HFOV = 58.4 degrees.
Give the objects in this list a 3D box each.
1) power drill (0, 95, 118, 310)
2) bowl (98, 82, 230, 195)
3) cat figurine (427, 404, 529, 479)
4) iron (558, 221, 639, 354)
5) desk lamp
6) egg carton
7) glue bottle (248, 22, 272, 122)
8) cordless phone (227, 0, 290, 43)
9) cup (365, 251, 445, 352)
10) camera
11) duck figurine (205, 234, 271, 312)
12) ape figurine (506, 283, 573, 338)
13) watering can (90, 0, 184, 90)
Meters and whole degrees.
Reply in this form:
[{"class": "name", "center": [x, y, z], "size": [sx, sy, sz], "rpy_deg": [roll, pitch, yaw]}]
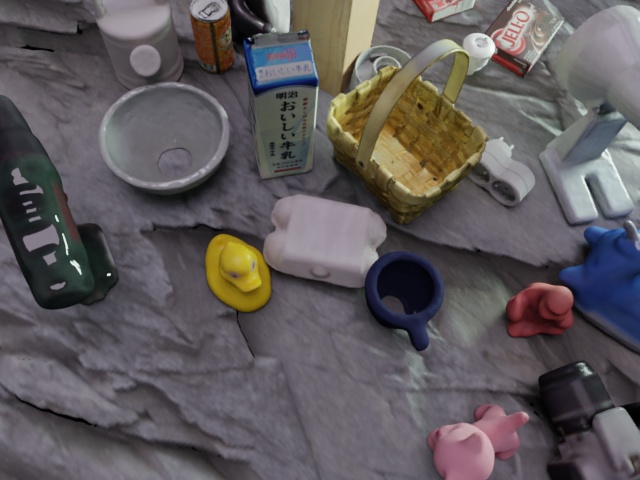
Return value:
[{"class": "power drill", "center": [-0.298, -0.017, 0.637], "size": [0.076, 0.208, 0.229], "rpy_deg": [-24, 69, -14]}, {"class": "bowl", "center": [-0.201, -0.124, 0.765], "size": [0.167, 0.075, 0.167], "rpy_deg": [2, 66, -3]}, {"class": "cat figurine", "center": [0.168, 0.220, 0.614], "size": [0.128, 0.118, 0.067], "rpy_deg": [-25, 70, -14]}, {"class": "iron", "center": [0.433, 0.072, 0.687], "size": [0.258, 0.141, 0.119], "rpy_deg": [35, 68, 11]}, {"class": "desk lamp", "center": [0.381, -0.159, 0.747], "size": [0.118, 0.213, 0.203], "rpy_deg": [-11, 67, -9]}, {"class": "egg carton", "center": [0.007, 0.003, 0.726], "size": [0.150, 0.069, 0.107], "rpy_deg": [11, 65, 1]}, {"class": "glue bottle", "center": [-0.067, -0.223, 0.765], "size": [0.037, 0.173, 0.078], "rpy_deg": [28, 67, 9]}, {"class": "cordless phone", "center": [-0.090, -0.390, 0.832], "size": [0.094, 0.185, 0.147], "rpy_deg": [-2, 66, -5]}, {"class": "cup", "center": [0.098, 0.083, 0.683], "size": [0.092, 0.095, 0.117], "rpy_deg": [-13, 67, -9]}, {"class": "camera", "center": [0.320, 0.202, 0.642], "size": [0.143, 0.101, 0.136], "rpy_deg": [-15, 68, -10]}, {"class": "duck figurine", "center": [-0.102, 0.030, 0.697], "size": [0.077, 0.086, 0.104], "rpy_deg": [-30, 71, -16]}, {"class": "ape figurine", "center": [0.275, 0.082, 0.698], "size": [0.077, 0.092, 0.076], "rpy_deg": [31, 67, 10]}, {"class": "watering can", "center": [-0.245, -0.293, 0.772], "size": [0.101, 0.194, 0.172], "rpy_deg": [-36, 73, -18]}]
